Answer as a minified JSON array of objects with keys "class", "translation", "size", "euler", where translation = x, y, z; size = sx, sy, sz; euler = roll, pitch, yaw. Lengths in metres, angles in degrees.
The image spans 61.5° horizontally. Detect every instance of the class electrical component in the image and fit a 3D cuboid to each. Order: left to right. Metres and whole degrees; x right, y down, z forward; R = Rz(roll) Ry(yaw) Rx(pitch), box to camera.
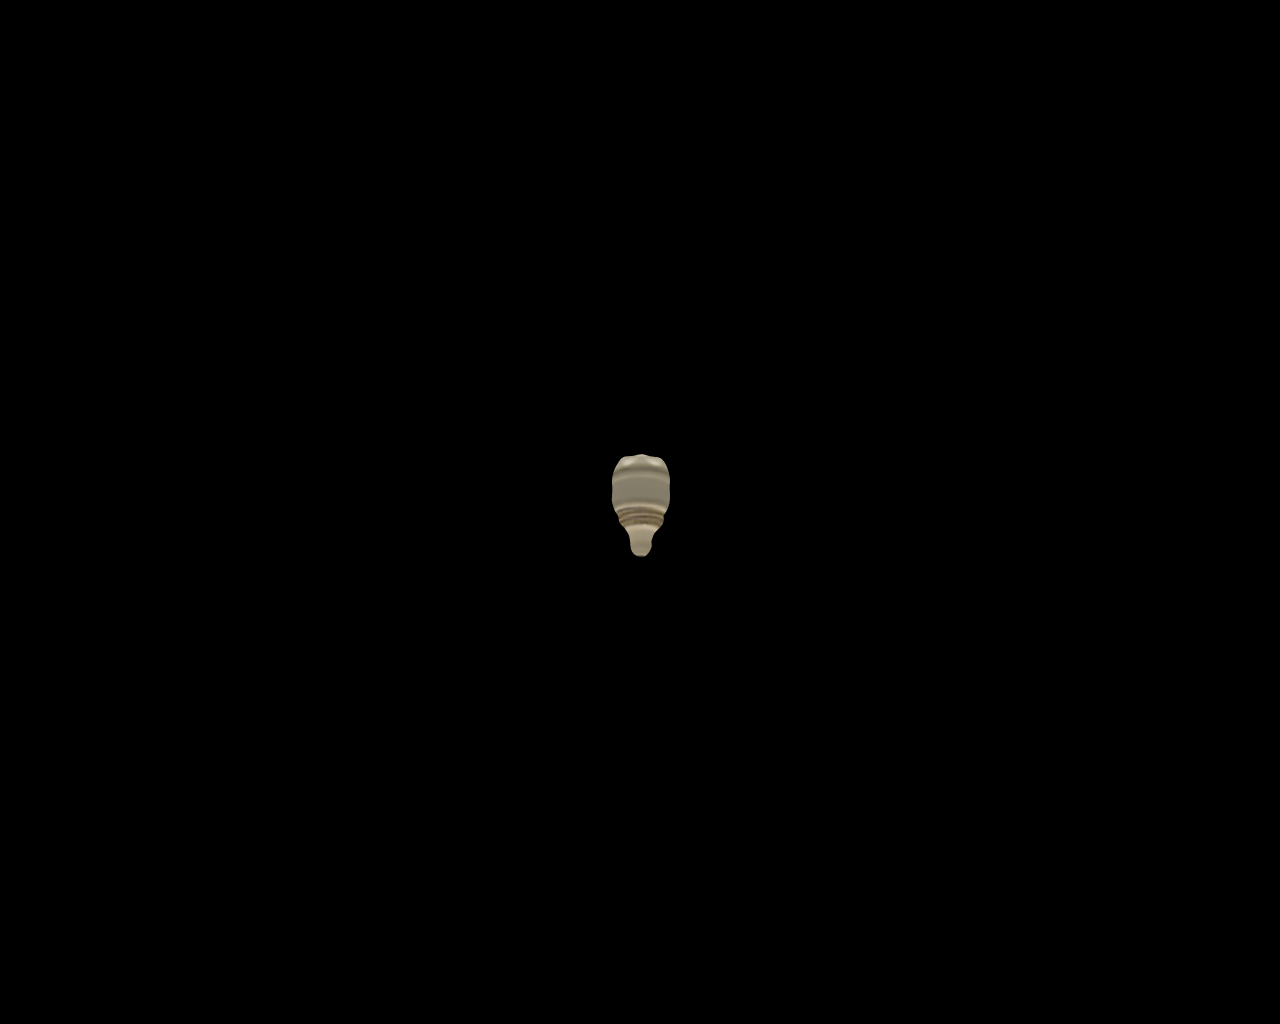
[{"class":"electrical component","translation":[0.001,-0.003,0.650],"size":[0.035,0.061,0.035],"euler":[0,-15,0]}]
